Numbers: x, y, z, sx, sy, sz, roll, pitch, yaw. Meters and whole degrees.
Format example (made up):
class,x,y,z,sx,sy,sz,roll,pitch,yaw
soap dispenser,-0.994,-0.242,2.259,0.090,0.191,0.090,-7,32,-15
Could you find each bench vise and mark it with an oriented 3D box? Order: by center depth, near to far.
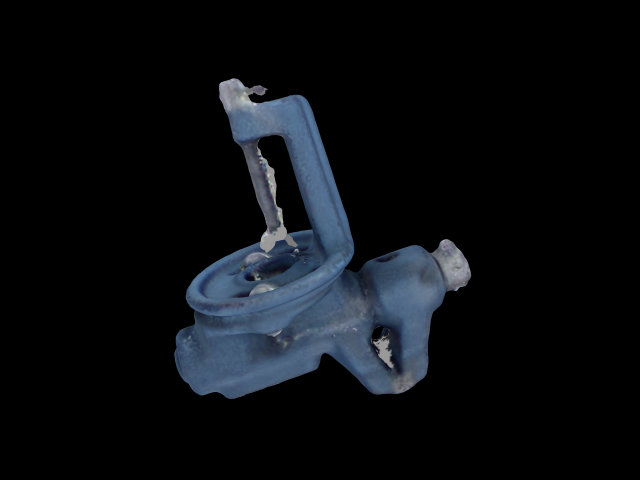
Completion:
class,x,y,z,sx,sy,sz,roll,pitch,yaw
bench vise,-0.002,-0.001,0.410,0.208,0.220,0.121,-8,17,-26
